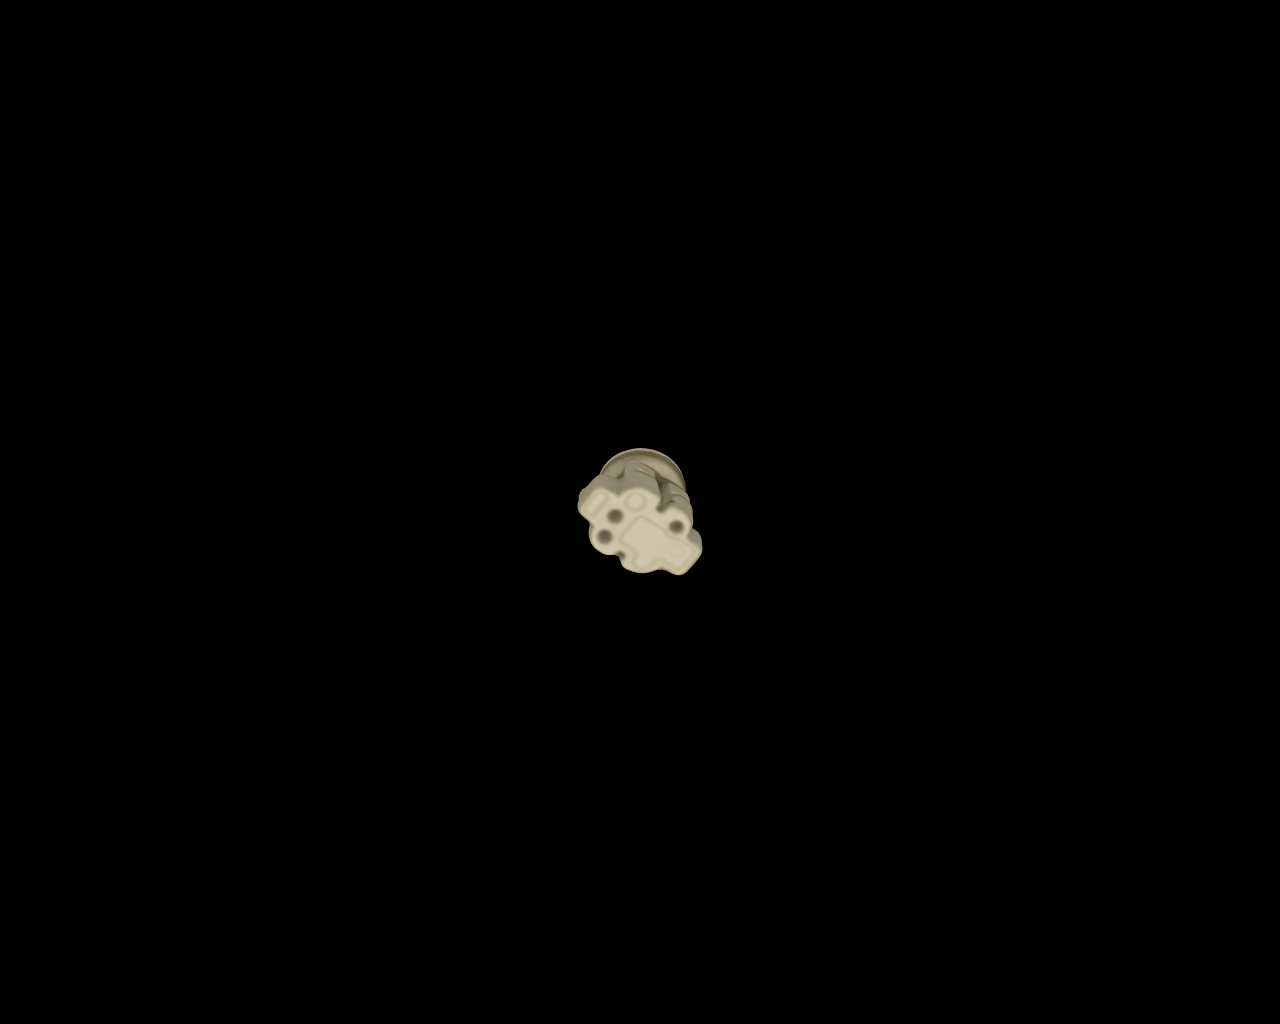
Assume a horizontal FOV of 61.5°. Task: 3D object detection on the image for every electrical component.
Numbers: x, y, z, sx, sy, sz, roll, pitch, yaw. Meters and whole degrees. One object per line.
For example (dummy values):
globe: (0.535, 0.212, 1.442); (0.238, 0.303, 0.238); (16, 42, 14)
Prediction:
electrical component: (0.001, -0.003, 0.650); (0.078, 0.058, 0.057); (32, 26, -18)
